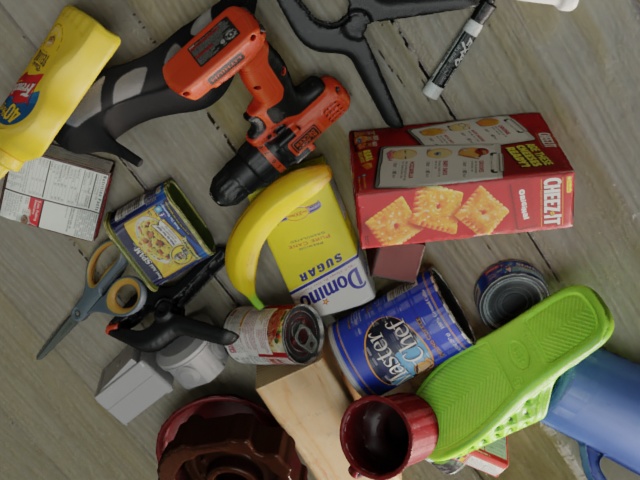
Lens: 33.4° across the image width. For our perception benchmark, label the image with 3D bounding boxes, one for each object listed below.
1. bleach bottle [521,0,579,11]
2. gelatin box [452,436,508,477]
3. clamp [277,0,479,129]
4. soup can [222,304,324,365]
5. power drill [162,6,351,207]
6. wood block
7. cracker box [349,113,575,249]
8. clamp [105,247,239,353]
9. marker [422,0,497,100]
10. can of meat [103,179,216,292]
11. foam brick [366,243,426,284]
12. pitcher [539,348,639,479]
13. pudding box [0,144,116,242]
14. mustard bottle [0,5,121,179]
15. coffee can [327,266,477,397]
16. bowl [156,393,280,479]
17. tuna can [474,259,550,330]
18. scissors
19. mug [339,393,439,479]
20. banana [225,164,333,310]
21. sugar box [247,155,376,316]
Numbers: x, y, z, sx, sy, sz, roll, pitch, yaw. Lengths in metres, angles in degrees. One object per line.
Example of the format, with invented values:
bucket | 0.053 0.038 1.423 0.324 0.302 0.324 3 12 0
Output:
bleach bottle | 0.134 -0.291 1.058 0.251 0.068 0.103 5 114 -1
gelatin box | 0.190 0.235 1.298 0.073 0.089 0.030 25 128 -13
clamp | 0.047 -0.231 1.097 0.210 0.036 0.165 32 111 -15
soup can | -0.055 0.108 1.217 0.102 0.068 0.068 -5 123 42
power drill | -0.077 -0.133 1.086 0.184 0.057 0.187 -42 141 3
wood block | 0.012 0.213 1.283 0.090 0.091 0.206 -26 113 11
cracker box | 0.140 -0.064 1.111 0.213 0.164 0.072 -5 118 1
clamp | -0.166 0.073 1.223 0.172 0.120 0.039 -10 146 21
marker | 0.148 -0.203 1.124 0.020 0.020 0.121 27 112 -14
can of meat | -0.177 -0.006 1.191 0.084 0.057 0.102 -30 113 11
foam brick | 0.083 0.006 1.192 0.051 0.078 0.053 9 117 -7
pitcher | 0.367 0.218 1.270 0.242 0.149 0.145 26 125 -10
pudding box | -0.290 -0.056 1.175 0.113 0.039 0.090 15 115 -10
mustard bottle | -0.279 -0.141 1.072 0.058 0.096 0.191 33 92 -38
coffee can | 0.094 0.109 1.227 0.140 0.103 0.102 -31 113 13
bowl | -0.119 0.245 1.315 0.162 0.055 0.162 0 116 -1
tuna can | 0.225 0.068 1.249 0.086 0.034 0.086 -1 116 -1
scissors | -0.262 0.091 1.233 0.096 0.016 0.202 40 114 21
mug | 0.075 0.225 1.200 0.093 0.081 0.117 43 112 25
banana | -0.056 -0.012 1.155 0.069 0.037 0.198 18 123 -18
sugar box | -0.008 0.002 1.204 0.093 0.048 0.176 -18 113 11
